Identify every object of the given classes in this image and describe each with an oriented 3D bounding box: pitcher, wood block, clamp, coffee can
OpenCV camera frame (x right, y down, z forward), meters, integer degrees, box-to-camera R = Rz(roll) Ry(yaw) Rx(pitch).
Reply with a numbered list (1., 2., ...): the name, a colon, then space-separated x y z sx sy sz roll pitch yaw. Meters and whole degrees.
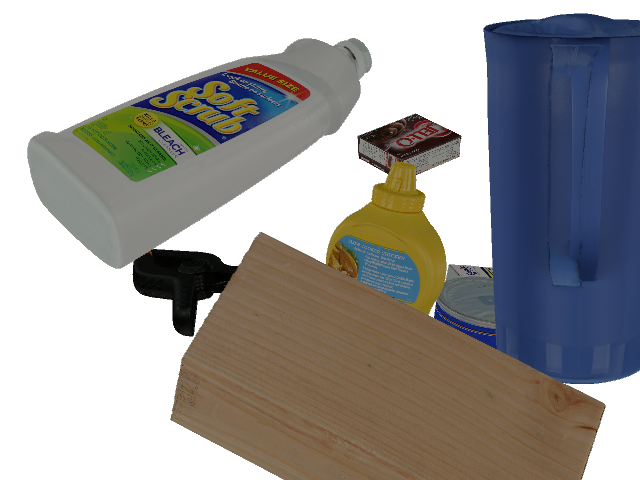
1. pitcher: 0.173 -0.028 0.720 0.149 0.243 0.145 -10 18 -27
2. wood block: 0.033 0.094 0.581 0.206 0.090 0.090 26 -33 5
3. clamp: -0.125 0.042 1.031 0.210 0.036 0.164 13 21 40
4. coffee can: 0.154 0.119 1.034 0.103 0.140 0.103 5 22 -2

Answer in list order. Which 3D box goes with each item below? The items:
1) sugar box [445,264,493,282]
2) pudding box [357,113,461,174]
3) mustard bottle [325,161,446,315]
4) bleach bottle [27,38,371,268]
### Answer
1. sugar box: 0.239 0.084 1.329 0.176 0.093 0.048 3 19 -15
2. pudding box: 0.120 -0.127 1.447 0.113 0.039 0.090 -26 39 -30
3. mustard bottle: 0.048 0.032 0.841 0.096 0.192 0.058 19 19 28
4. bleach bottle: -0.067 -0.081 0.736 0.250 0.068 0.103 -34 59 -30
